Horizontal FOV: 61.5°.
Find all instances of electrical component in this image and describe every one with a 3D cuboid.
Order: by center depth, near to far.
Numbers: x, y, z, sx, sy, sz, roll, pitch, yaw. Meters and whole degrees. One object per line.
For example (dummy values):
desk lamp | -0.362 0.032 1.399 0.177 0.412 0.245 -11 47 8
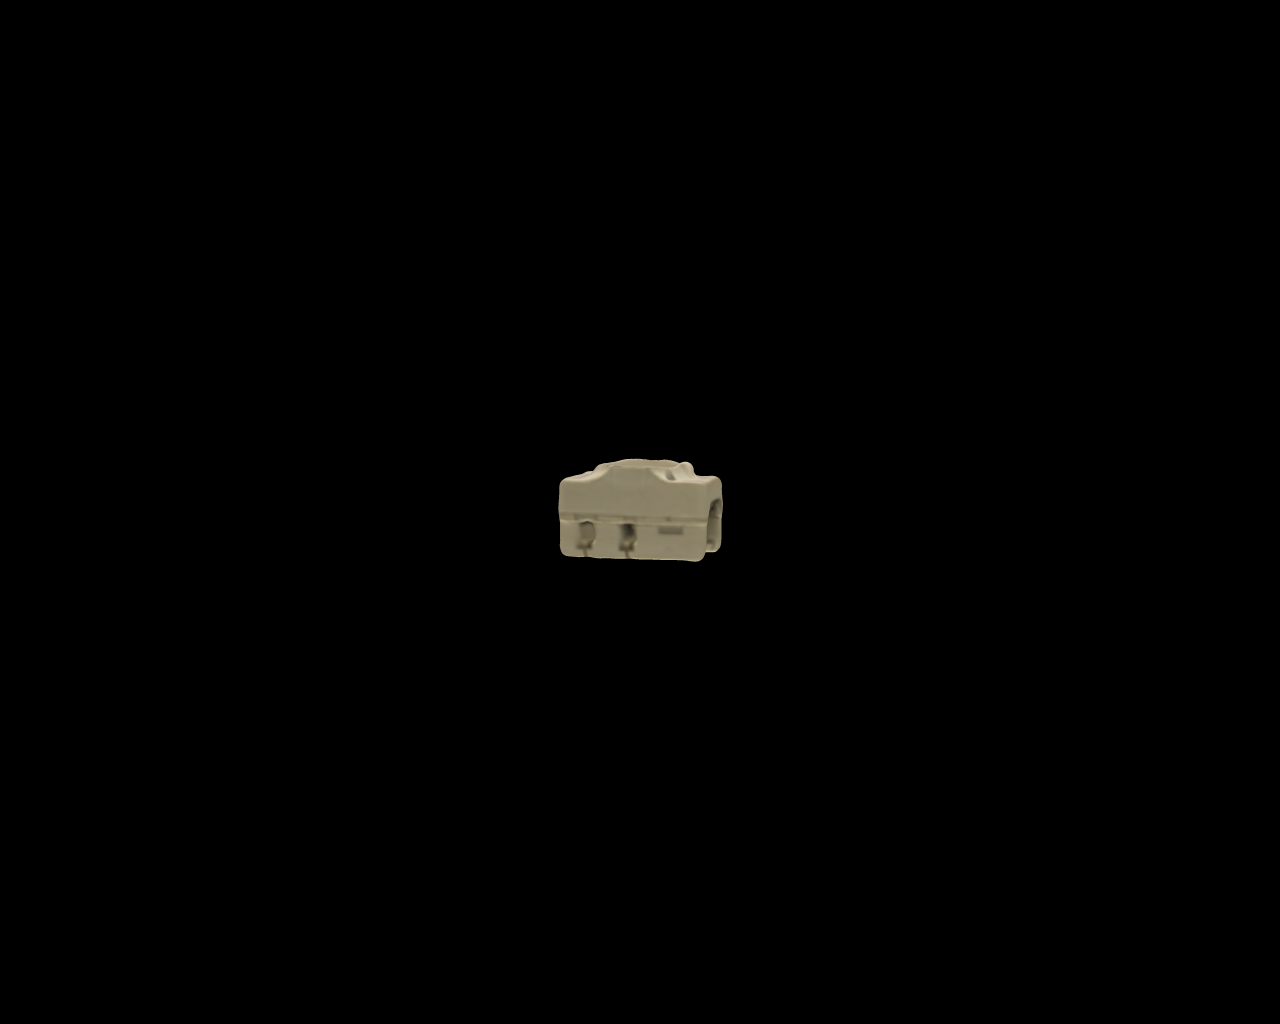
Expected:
electrical component | 0.001 -0.003 0.650 0.089 0.055 0.050 2 8 18
